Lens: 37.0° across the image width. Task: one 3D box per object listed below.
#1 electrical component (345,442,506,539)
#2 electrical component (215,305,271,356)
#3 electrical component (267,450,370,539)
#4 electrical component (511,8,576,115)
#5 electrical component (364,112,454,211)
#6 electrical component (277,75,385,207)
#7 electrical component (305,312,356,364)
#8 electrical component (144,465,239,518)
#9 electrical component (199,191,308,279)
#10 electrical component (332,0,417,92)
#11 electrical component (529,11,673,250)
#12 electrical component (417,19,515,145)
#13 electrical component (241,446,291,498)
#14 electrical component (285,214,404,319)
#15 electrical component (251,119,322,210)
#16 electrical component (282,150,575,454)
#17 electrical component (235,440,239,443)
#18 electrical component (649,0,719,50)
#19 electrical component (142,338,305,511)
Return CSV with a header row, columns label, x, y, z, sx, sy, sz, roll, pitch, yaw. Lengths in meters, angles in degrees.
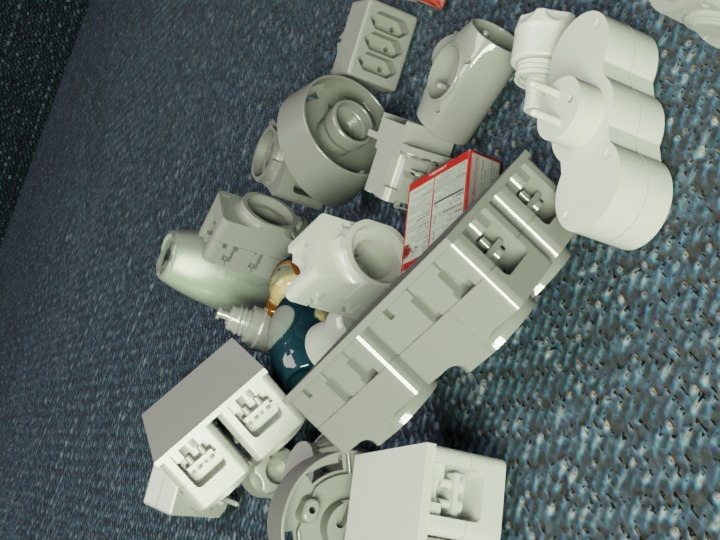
label,x,y,z,sx,sy,sz,roll,pitch,yaw
electrical component,0.035,0.182,0.620,0.089,0.062,0.150,-26,52,59
electrical component,-0.088,0.051,0.940,0.040,0.078,0.040,-158,90,-79
electrical component,-0.009,0.164,0.683,0.064,0.099,0.099,168,116,-69
electrical component,0.115,-0.127,0.667,0.043,0.043,0.062,-9,68,63
electrical component,0.035,-0.079,0.803,0.081,0.042,0.063,37,112,64
electrical component,-0.022,-0.106,0.876,0.064,0.099,0.099,-31,48,47
electrical component,-0.010,0.049,0.812,0.055,0.045,0.045,-42,40,48
electrical component,-0.143,0.201,0.977,0.077,0.066,0.047,12,85,39
electrical component,-0.093,-0.032,0.979,0.055,0.089,0.050,-59,29,28
electrical component,0.005,-0.192,0.927,0.077,0.047,0.065,20,93,65
electrical component,0.122,-0.083,0.588,0.052,0.074,0.138,-38,43,51
electrical component,0.073,-0.142,0.760,0.077,0.044,0.079,-58,30,30
electrical component,-0.079,0.166,0.886,0.062,0.043,0.043,-22,56,61
electrical component,0.000,0.000,0.769,0.056,0.089,0.050,-40,41,50
electrical component,-0.064,-0.100,1.002,0.050,0.056,0.089,-65,26,17
electrical component,0.044,0.027,0.637,0.186,0.060,0.105,-47,-1,44
electrical component,-0.142,0.140,1.027,0.055,0.048,0.066,-12,65,54
electrical component,0.185,-0.152,0.529,0.080,0.051,0.080,-43,39,48
electrical component,-0.114,0.123,0.884,0.105,0.060,0.186,-41,12,-8
